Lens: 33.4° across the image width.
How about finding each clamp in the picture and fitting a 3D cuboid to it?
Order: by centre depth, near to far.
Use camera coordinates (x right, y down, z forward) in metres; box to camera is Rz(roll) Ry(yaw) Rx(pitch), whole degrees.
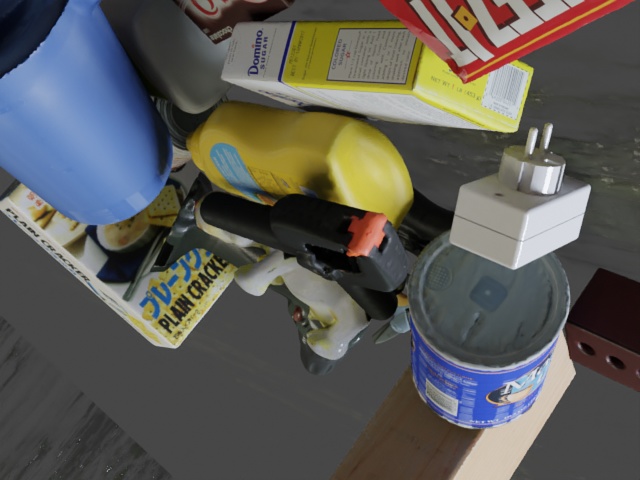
[{"bbox_3d":[-0.005,0.001,0.705,0.164,0.036,0.210,28,169,-2],"label":"clamp"},{"bbox_3d":[0.078,-0.013,0.805,0.171,0.039,0.120,31,153,-1],"label":"clamp"}]

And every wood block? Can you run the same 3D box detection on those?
[{"bbox_3d":[0.109,0.149,0.854,0.090,0.206,0.090,23,156,36],"label":"wood block"}]

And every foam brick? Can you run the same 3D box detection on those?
[{"bbox_3d":[0.212,0.064,0.723,0.078,0.051,0.053,25,156,32],"label":"foam brick"}]

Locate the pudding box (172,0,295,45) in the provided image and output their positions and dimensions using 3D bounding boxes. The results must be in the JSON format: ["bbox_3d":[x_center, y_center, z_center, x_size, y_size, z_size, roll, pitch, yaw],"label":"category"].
[{"bbox_3d":[-0.066,-0.179,0.684,0.090,0.039,0.114,45,159,-20],"label":"pudding box"}]

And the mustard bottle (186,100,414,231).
[{"bbox_3d":[-0.030,-0.057,0.753,0.192,0.058,0.096,15,158,44],"label":"mustard bottle"}]

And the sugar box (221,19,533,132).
[{"bbox_3d":[0.029,-0.100,0.642,0.093,0.048,0.177,15,-179,-42],"label":"sugar box"}]

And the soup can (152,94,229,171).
[{"bbox_3d":[-0.124,-0.099,0.912,0.068,0.068,0.102,43,159,-14],"label":"soup can"}]

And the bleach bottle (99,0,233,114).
[{"bbox_3d":[-0.174,-0.166,0.865,0.251,0.068,0.102,17,152,48],"label":"bleach bottle"}]

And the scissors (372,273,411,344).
[{"bbox_3d":[0.068,0.066,1.020,0.096,0.016,0.202,45,158,-14],"label":"scissors"}]

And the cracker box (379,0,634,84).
[{"bbox_3d":[0.044,-0.178,0.459,0.213,0.072,0.164,42,160,-13],"label":"cracker box"}]

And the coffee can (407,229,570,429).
[{"bbox_3d":[0.113,0.063,0.741,0.103,0.102,0.140,31,161,18],"label":"coffee can"}]

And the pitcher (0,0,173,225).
[{"bbox_3d":[-0.196,-0.099,0.722,0.149,0.145,0.242,30,167,21],"label":"pitcher"}]
